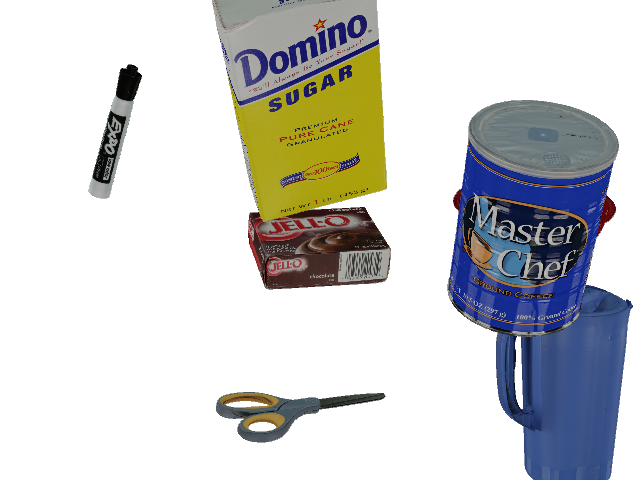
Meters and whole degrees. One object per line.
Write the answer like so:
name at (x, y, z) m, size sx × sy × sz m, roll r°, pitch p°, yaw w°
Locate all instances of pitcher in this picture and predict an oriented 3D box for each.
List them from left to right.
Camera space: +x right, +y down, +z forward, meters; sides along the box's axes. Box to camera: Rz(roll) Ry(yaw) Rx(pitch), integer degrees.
pitcher at (0.302, 0.183, 1.325) m, size 0.149 × 0.243 × 0.144 m, roll 4°, pitch 15°, yaw 20°

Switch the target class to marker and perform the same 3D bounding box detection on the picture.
marker at (-0.175, -0.093, 0.910) m, size 0.020 × 0.121 × 0.020 m, roll 17°, pitch 24°, yaw -8°

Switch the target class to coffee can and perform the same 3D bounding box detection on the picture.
coffee can at (0.150, -0.016, 0.773) m, size 0.103 × 0.140 × 0.103 m, roll 2°, pitch 34°, yaw -2°

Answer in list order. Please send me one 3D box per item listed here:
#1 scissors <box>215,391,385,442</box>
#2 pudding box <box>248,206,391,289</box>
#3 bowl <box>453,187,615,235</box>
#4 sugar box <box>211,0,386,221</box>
scissors at (-0.015, 0.194, 1.190) m, size 0.201 × 0.016 × 0.096 m, roll 3°, pitch 23°, yaw -12°
pudding box at (-0.003, 0.005, 0.952) m, size 0.113 × 0.039 × 0.090 m, roll -1°, pitch 27°, yaw -13°
bowl at (0.215, -0.015, 1.086) m, size 0.162 × 0.055 × 0.162 m, roll -1°, pitch 23°, yaw 0°
sugar box at (-0.009, -0.091, 0.674) m, size 0.093 × 0.048 × 0.176 m, roll -16°, pitch -36°, yaw -5°
